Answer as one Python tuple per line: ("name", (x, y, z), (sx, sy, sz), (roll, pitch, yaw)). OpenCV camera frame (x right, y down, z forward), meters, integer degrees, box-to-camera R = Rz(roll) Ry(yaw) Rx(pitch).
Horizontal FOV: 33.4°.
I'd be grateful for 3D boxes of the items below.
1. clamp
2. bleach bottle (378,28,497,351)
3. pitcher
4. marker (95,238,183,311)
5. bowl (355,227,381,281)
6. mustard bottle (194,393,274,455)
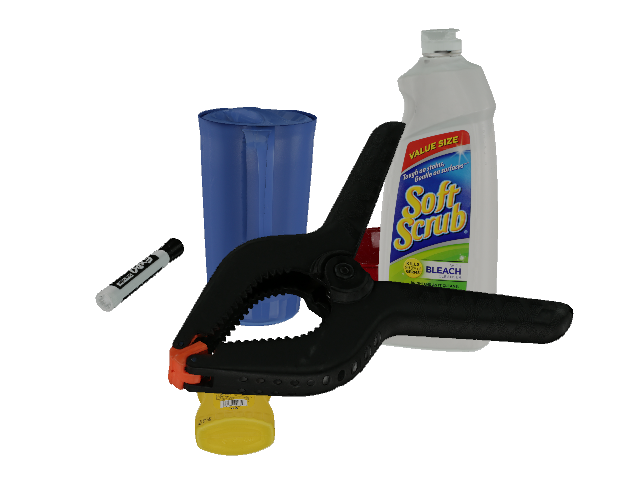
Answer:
("clamp", (0.009, 0.017, 0.571), (0.209, 0.165, 0.036), (-19, -32, -22))
("bleach bottle", (0.090, -0.041, 0.852), (0.103, 0.251, 0.068), (3, 15, 22))
("pitcher", (-0.074, -0.027, 1.217), (0.145, 0.243, 0.148), (14, 20, 39))
("marker", (-0.161, 0.029, 0.973), (0.020, 0.020, 0.121), (0, 24, 29))
("bowl", (0.072, 0.029, 1.089), (0.162, 0.055, 0.162), (-3, 13, 1))
("mustard bottle", (-0.110, 0.194, 1.358), (0.096, 0.058, 0.191), (-4, 26, -3))
